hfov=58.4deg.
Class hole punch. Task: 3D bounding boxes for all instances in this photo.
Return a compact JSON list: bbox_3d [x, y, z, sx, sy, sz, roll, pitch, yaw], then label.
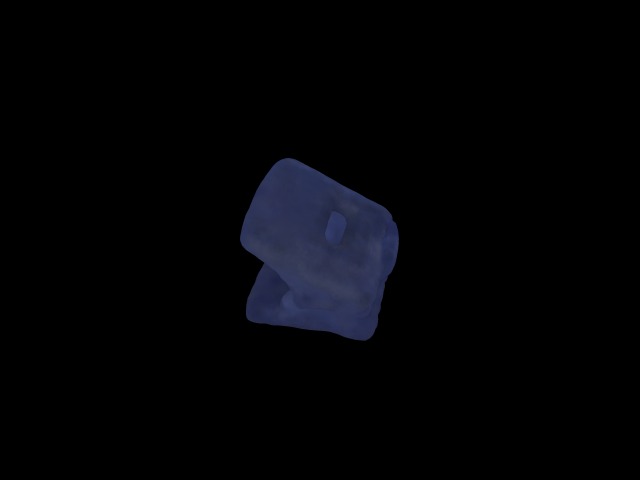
[{"bbox_3d":[0.004,0.001,0.400,0.101,0.091,0.109,7,39,9],"label":"hole punch"}]
